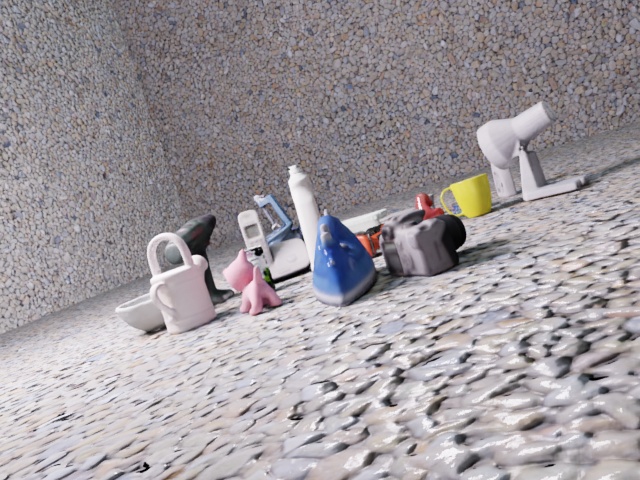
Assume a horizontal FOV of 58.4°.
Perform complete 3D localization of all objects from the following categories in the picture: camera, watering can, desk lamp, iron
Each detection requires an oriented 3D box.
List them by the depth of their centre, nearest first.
[{"bbox_3d":[0.183,-0.007,0.962,0.137,0.101,0.143,-20,6,-22],"label":"camera"},{"bbox_3d":[0.026,0.020,0.993,0.118,0.141,0.258,-18,5,4],"label":"iron"},{"bbox_3d":[-0.284,0.079,1.150,0.101,0.194,0.173,-18,5,1],"label":"watering can"},{"bbox_3d":[0.494,-0.204,1.347,0.202,0.213,0.118,-13,7,42],"label":"desk lamp"}]

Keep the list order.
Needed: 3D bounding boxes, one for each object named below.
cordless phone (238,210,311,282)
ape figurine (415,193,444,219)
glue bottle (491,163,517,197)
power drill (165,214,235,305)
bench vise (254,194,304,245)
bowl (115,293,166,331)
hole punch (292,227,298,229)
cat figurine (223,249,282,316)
[{"bbox_3d":[-0.113,0.006,1.382,0.148,0.185,0.094,-19,5,-10],"label":"cordless phone"},{"bbox_3d":[0.266,-0.073,1.431,0.076,0.092,0.077,-20,6,-17],"label":"ape figurine"},{"bbox_3d":[0.492,-0.203,1.566,0.037,0.173,0.078,-18,5,0],"label":"glue bottle"},{"bbox_3d":[-0.280,0.050,1.368,0.075,0.208,0.230,-17,5,16],"label":"power drill"},{"bbox_3d":[-0.105,-0.047,1.730,0.208,0.220,0.121,-21,6,-26],"label":"bench vise"},{"bbox_3d":[-0.354,0.155,1.258,0.167,0.075,0.167,-18,5,2],"label":"bowl"},{"bbox_3d":[-0.086,-0.002,1.904,0.108,0.091,0.101,-15,6,33],"label":"hole punch"},{"bbox_3d":[-0.135,0.077,1.090,0.067,0.118,0.127,-21,6,-27],"label":"cat figurine"}]
